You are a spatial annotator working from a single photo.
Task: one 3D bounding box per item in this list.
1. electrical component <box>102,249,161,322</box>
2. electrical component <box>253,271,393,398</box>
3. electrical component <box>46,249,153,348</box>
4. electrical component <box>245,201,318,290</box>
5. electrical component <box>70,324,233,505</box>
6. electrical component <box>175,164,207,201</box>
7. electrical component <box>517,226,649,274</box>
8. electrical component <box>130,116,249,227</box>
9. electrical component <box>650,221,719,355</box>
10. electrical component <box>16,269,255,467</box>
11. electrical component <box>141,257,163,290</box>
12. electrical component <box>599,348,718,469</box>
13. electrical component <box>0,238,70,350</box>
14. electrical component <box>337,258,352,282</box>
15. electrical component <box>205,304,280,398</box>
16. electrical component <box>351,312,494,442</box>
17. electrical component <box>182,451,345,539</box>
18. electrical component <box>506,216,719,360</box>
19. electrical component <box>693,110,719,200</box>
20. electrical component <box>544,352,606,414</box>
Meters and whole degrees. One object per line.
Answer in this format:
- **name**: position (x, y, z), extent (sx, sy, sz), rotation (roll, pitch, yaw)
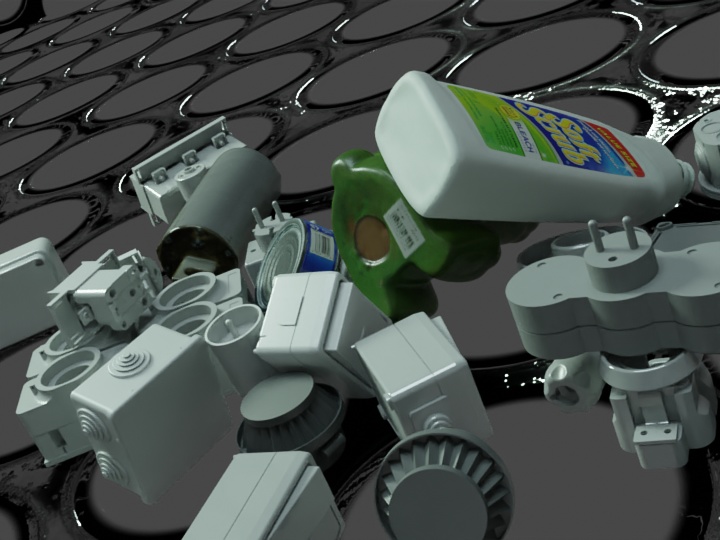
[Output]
- **electrical component**: position (-0.201, 0.026, 0.960), extent (0.042, 0.081, 0.063), rotation (-26, 49, -5)
- **electrical component**: position (-0.017, 0.049, 0.746), extent (0.061, 0.096, 0.061), rotation (-4, 60, 33)
- **electrical component**: position (-0.205, 0.022, 0.857), extent (0.064, 0.042, 0.081), rotation (-2, 33, 33)
- **electrical component**: position (-0.070, -0.024, 0.940), extent (0.066, 0.076, 0.047), rotation (-18, 26, 8)
- **electrical component**: position (-0.143, 0.097, 0.744), extent (0.048, 0.099, 0.100), rotation (16, 44, 35)
- **electrical component**: position (-0.168, -0.078, 1.135), extent (0.044, 0.065, 0.044), rotation (-18, 26, 9)
- **electrical component**: position (0.157, 0.009, 0.738), extent (0.099, 0.064, 0.099), rotation (-14, 14, 4)
- **electrical component**: position (-0.182, -0.104, 1.190), extent (0.121, 0.078, 0.063), rotation (-35, 45, -24)
- **electrical component**: position (0.213, 0.009, 0.676), extent (0.062, 0.061, 0.096), rotation (-3, 24, 35)
- **electrical component**: position (-0.172, 0.071, 0.859), extent (0.186, 0.060, 0.105), rotation (-22, 26, 2)
- **electrical component**: position (-0.223, 0.013, 1.028), extent (0.055, 0.045, 0.045), rotation (-13, 28, 19)
- **electrical component**: position (0.167, 0.064, 0.604), extent (0.058, 0.057, 0.078), rotation (-9, 29, 26)
- **electrical component**: position (-0.343, 0.028, 1.059), extent (0.113, 0.078, 0.057), rotation (-24, 23, -3)
- **electrical component**: position (0.000, 0.000, 0.875), extent (0.066, 0.048, 0.055), rotation (-25, 18, -6)
- **electrical component**: position (-0.072, 0.069, 0.759), extent (0.043, 0.081, 0.043), rotation (-19, 31, 12)
- **electrical component**: position (0.044, 0.076, 0.673), extent (0.061, 0.061, 0.096), rotation (-26, 26, -6)
- **electrical component**: position (-0.049, 0.147, 0.611), extent (0.061, 0.061, 0.096), rotation (-8, 30, 28)
- **electrical component**: position (0.144, 0.003, 0.584), extent (0.138, 0.073, 0.052), rotation (-5, 31, 32)
- **electrical component**: position (0.291, -0.089, 0.805), extent (0.080, 0.051, 0.080), rotation (-18, 26, 9)
- **electrical component**: position (0.138, 0.059, 0.663), extent (0.035, 0.035, 0.061), rotation (-3, 30, 35)
